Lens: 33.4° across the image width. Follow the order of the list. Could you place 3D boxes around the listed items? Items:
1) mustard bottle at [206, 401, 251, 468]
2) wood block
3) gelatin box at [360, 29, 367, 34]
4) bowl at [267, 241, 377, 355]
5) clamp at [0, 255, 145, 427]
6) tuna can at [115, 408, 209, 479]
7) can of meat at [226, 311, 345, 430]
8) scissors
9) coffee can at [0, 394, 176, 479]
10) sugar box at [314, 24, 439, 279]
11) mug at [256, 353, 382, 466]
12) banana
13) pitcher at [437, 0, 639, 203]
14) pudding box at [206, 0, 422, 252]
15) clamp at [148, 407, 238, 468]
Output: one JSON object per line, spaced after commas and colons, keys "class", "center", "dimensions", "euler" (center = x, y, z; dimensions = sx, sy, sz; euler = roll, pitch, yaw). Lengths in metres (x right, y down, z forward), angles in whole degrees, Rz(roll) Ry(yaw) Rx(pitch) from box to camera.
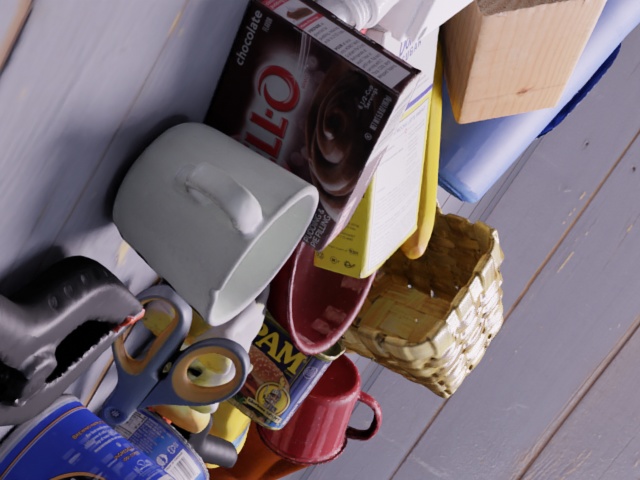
{"class": "mustard bottle", "center": [-0.089, 0.163, 1.012], "dimensions": [0.096, 0.058, 0.192], "euler": [-56, 173, -41]}
{"class": "wood block", "center": [0.144, -0.170, 0.803], "dimensions": [0.091, 0.090, 0.206], "euler": [-10, 166, 0]}
{"class": "gelatin box", "center": [-0.014, -0.087, 0.623], "dimensions": [0.073, 0.030, 0.089], "euler": [-43, 165, -52]}
{"class": "bowl", "center": [-0.005, 0.001, 0.795], "dimensions": [0.161, 0.055, 0.162], "euler": [-46, 146, -46]}
{"class": "clamp", "center": [-0.150, 0.064, 0.488], "dimensions": [0.165, 0.036, 0.209], "euler": [-57, 170, 16]}
{"class": "tuna can", "center": [-0.123, 0.158, 0.773], "dimensions": [0.033, 0.086, 0.086], "euler": [-47, 167, -28]}
{"class": "can of meat", "center": [-0.046, 0.092, 0.866], "dimensions": [0.084, 0.102, 0.057], "euler": [-55, 171, 16]}
{"class": "scissors", "center": [-0.110, 0.111, 0.689], "dimensions": [0.016, 0.096, 0.202], "euler": [-72, -174, -55]}
{"class": "coffee can", "center": [-0.130, 0.176, 0.644], "dimensions": [0.102, 0.140, 0.103], "euler": [-52, 169, -14]}
{"class": "sugar box", "center": [0.037, -0.071, 0.710], "dimensions": [0.093, 0.048, 0.176], "euler": [-41, 139, -52]}
{"class": "mug", "center": [0.003, 0.158, 1.023], "dimensions": [0.093, 0.117, 0.082], "euler": [-66, 173, -55]}
{"class": "banana", "center": [0.077, -0.079, 0.858], "dimensions": [0.069, 0.037, 0.198], "euler": [41, 52, -76]}
{"class": "pitcher", "center": [0.180, -0.152, 0.986], "dimensions": [0.243, 0.149, 0.145], "euler": [-51, -177, 3]}
{"class": "pudding box", "center": [-0.009, -0.062, 0.559], "dimensions": [0.039, 0.090, 0.114], "euler": [-43, 164, -52]}
{"class": "clamp", "center": [-0.132, 0.177, 0.879], "dimensions": [0.120, 0.039, 0.171], "euler": [-36, 149, -16]}
